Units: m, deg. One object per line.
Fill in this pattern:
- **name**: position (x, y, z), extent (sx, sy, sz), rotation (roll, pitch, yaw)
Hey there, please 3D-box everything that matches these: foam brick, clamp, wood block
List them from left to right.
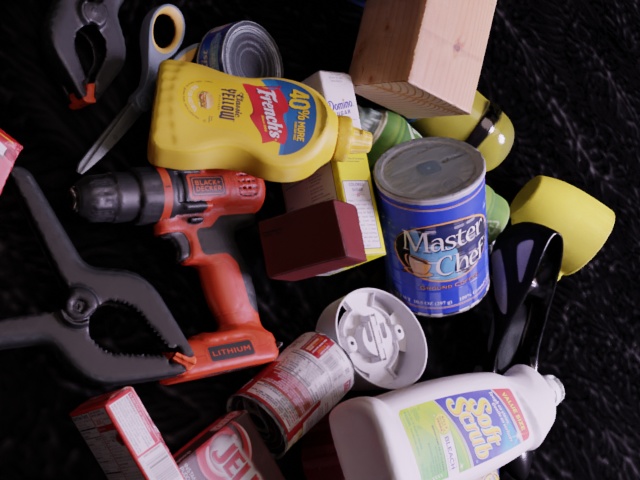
- **clamp**: position (-0.191, 0.044, 0.832), extent (0.210, 0.036, 0.164), rotation (21, 72, -11)
- **clamp**: position (-0.198, -0.199, 0.936), extent (0.120, 0.039, 0.171), rotation (-4, 86, -37)
- **foam brick**: position (-0.006, 0.001, 0.927), extent (0.051, 0.078, 0.053), rotation (12, 65, -64)
- **wood block**: position (0.106, -0.229, 1.011), extent (0.090, 0.090, 0.206), rotation (19, 81, -37)

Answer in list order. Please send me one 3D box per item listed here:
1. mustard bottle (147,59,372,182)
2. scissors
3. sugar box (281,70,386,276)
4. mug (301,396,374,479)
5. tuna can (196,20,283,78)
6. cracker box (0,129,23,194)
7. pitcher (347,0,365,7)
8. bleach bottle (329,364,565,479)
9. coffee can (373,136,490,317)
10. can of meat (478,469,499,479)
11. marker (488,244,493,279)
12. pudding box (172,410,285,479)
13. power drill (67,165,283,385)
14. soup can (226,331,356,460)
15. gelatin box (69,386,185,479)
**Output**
- **mustard bottle**: position (-0.049, -0.097, 0.921), extent (0.191, 0.058, 0.096), rotation (8, 57, -10)
- **scissors**: position (-0.161, -0.141, 0.935), extent (0.201, 0.016, 0.096), rotation (-40, 115, -45)
- **sugar box**: position (0.004, -0.060, 1.001), extent (0.048, 0.094, 0.176), rotation (0, 76, -37)
- **mug**: position (0.045, 0.196, 0.958), extent (0.117, 0.082, 0.093), rotation (29, 61, -25)
- **tuna can**: position (-0.074, -0.161, 1.000), extent (0.085, 0.034, 0.086), rotation (9, 78, -49)
- **cracker box**: position (-0.324, -0.022, 0.745), extent (0.164, 0.072, 0.213), rotation (43, 55, -40)
- **pitcher**: position (-0.005, -0.325, 1.063), extent (0.242, 0.145, 0.149), rotation (19, 84, -33)
- **bleach bottle**: position (0.127, 0.157, 0.937), extent (0.250, 0.068, 0.102), rotation (-14, 85, -41)
- **coffee can**: position (0.108, -0.012, 1.013), extent (0.102, 0.103, 0.140), rotation (-43, 138, -36)
- **can of meat**: position (0.126, 0.220, 1.025), extent (0.101, 0.058, 0.084), rotation (12, 72, -31)
- **marker**: position (0.192, 0.036, 1.150), extent (0.020, 0.020, 0.121), rotation (-12, 83, -37)
- **pudding box**: position (-0.075, 0.213, 0.891), extent (0.089, 0.039, 0.113), rotation (-36, 104, -37)
- **power drill**: position (-0.116, 0.025, 0.913), extent (0.184, 0.057, 0.187), rotation (-6, 80, -34)
- **soup can**: position (-0.024, 0.134, 0.937), extent (0.102, 0.069, 0.068), rotation (-39, 100, -37)
- **gelatin box**: position (-0.151, 0.161, 0.837), extent (0.030, 0.073, 0.089), rotation (-32, 95, -36)
